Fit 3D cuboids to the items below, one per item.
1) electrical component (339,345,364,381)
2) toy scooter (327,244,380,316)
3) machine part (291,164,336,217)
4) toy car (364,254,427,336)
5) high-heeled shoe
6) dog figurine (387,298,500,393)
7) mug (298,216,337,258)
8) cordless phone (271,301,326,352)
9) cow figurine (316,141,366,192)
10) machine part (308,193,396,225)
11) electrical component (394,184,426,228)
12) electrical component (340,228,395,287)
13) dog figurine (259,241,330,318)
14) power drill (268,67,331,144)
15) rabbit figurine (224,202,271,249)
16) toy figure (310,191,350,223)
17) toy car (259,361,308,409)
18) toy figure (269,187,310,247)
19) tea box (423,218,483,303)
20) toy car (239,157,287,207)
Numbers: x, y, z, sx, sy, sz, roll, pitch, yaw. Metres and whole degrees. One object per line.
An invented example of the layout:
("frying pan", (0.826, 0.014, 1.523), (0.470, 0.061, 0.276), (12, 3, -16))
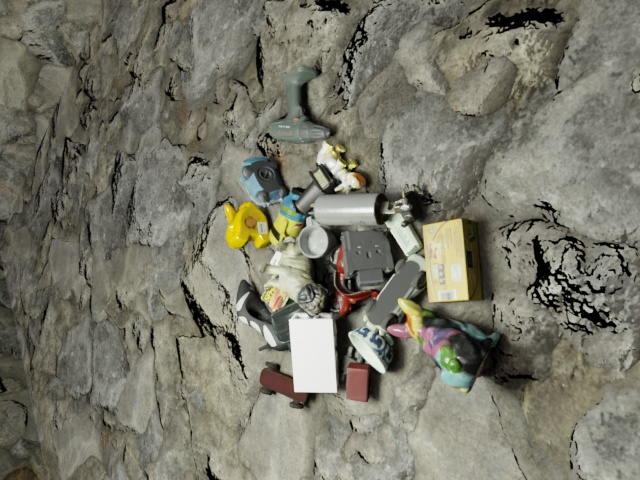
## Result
("electrical component", (0.079, 0.309, 1.321), (0.063, 0.021, 0.094), (24, 101, 42))
("toy scooter", (0.087, 0.094, 1.303), (0.135, 0.075, 0.183), (0, 81, 33))
("machine part", (-0.019, -0.124, 1.378), (0.139, 0.039, 0.084), (-51, 61, 25))
("toy car", (0.175, 0.122, 1.202), (0.074, 0.056, 0.201), (37, 91, 41))
("high-heeled shoe", (-0.154, 0.201, 1.517), (0.145, 0.086, 0.249), (-34, 68, 33))
("dog figurine", (0.234, 0.202, 1.089), (0.219, 0.191, 0.108), (23, 108, 27))
("mug", (-0.003, -0.004, 1.369), (0.081, 0.107, 0.109), (-27, 75, 18))
("cordless phone", (-0.035, 0.246, 1.404), (0.147, 0.089, 0.184), (-27, 90, 6))
("cow figurine", (0.047, -0.170, 1.377), (0.098, 0.068, 0.167), (-56, 48, 30))
("machine part", (0.073, -0.072, 1.280), (0.243, 0.079, 0.079), (3, 87, 34))
("electrical component", (0.203, -0.080, 1.205), (0.045, 0.102, 0.078), (-23, 95, 41))
("electrical component", (0.111, 0.042, 1.251), (0.058, 0.115, 0.134), (90, 173, -68))
("dog figurine", (-0.032, 0.092, 1.346), (0.191, 0.121, 0.172), (24, 66, 27))
("power drill", (-0.048, -0.367, 1.492), (0.232, 0.086, 0.207), (2, 94, 46))
("rabbit figurine", (-0.239, -0.035, 1.604), (0.173, 0.122, 0.162), (-38, 66, 56))
("toy figure", (0.044, -0.085, 1.378), (0.154, 0.064, 0.058), (-20, 34, 35))
("toy car", (-0.094, 0.391, 1.453), (0.202, 0.053, 0.089), (4, 77, 47))
("toy figure", (-0.080, -0.060, 1.477), (0.089, 0.082, 0.180), (39, 117, 52))
("tea box", (0.279, 0.046, 1.132), (0.098, 0.068, 0.169), (-9, 78, 42))
("toy car", (-0.167, -0.157, 1.567), (0.162, 0.109, 0.103), (61, 148, 15))
